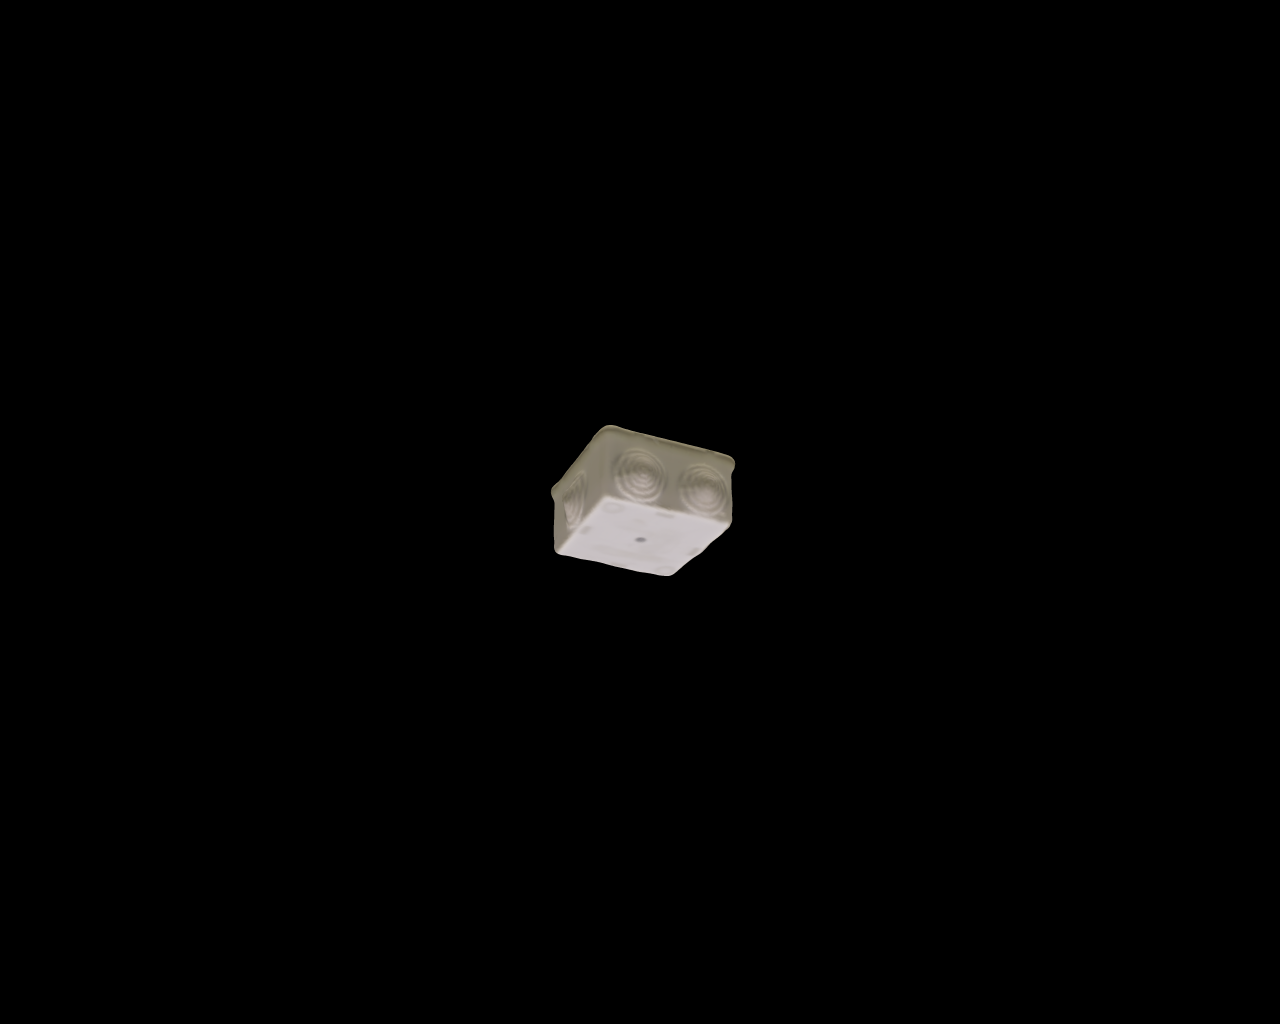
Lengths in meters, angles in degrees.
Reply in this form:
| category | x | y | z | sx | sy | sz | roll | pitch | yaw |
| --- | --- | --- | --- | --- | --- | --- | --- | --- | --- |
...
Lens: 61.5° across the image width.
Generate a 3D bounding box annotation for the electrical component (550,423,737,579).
| category | x | y | z | sx | sy | sz | roll | pitch | yaw |
| --- | --- | --- | --- | --- | --- | --- | --- | --- | --- |
| electrical component | 0.001 | -0.003 | 0.650 | 0.100 | 0.048 | 0.099 | 13 | -32 | -22 |
